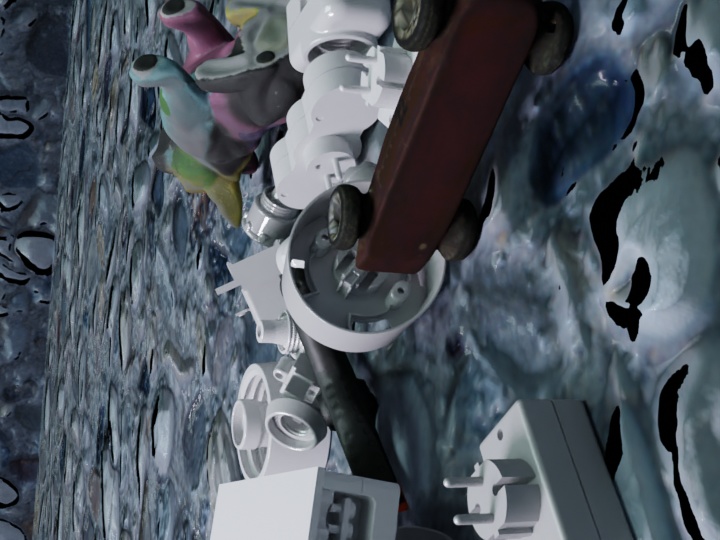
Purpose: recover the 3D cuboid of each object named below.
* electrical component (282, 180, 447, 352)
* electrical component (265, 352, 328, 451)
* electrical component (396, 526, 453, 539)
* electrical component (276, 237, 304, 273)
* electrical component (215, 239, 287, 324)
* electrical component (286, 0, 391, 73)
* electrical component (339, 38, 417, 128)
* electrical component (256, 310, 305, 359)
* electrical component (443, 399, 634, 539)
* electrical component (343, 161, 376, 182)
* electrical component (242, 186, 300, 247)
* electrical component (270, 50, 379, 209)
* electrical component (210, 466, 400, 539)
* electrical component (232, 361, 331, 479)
[{"bbox_3d":[0.000,0.000,0.682,0.064,0.099,0.099,119,147,-58],"label":"electrical component"},{"bbox_3d":[-0.041,0.101,0.801,0.055,0.066,0.048,-62,0,-44],"label":"electrical component"},{"bbox_3d":[0.025,0.194,0.660,0.079,0.044,0.077,-154,69,-66],"label":"electrical component"},{"bbox_3d":[-0.040,-0.015,0.851,0.046,0.040,0.040,-38,53,55],"label":"electrical component"},{"bbox_3d":[-0.077,0.013,0.895,0.063,0.081,0.042,65,173,-2],"label":"electrical component"},{"bbox_3d":[-0.016,-0.185,0.796,0.095,0.054,0.059,141,128,-61],"label":"electrical component"},{"bbox_3d":[0.025,-0.116,0.657,0.047,0.077,0.065,-128,46,-58],"label":"electrical component"},{"bbox_3d":[-0.048,0.048,0.833,0.048,0.062,0.048,-177,90,-68],"label":"electrical component"},{"bbox_3d":[0.076,0.108,0.507,0.047,0.076,0.083,118,147,-46],"label":"electrical component"},{"bbox_3d":[0.011,-0.048,0.739,0.061,0.035,0.035,-124,42,-52],"label":"electrical component"},{"bbox_3d":[-0.071,-0.053,0.926,0.062,0.048,0.048,-62,32,32],"label":"electrical component"},{"bbox_3d":[-0.024,-0.090,0.805,0.138,0.052,0.073,121,145,-48],"label":"electrical component"},{"bbox_3d":[-0.040,0.185,0.665,0.186,0.060,0.105,151,130,-62],"label":"electrical component"},{"bbox_3d":[-0.071,0.126,0.879,0.108,0.060,0.108,-177,90,-68],"label":"electrical component"}]
